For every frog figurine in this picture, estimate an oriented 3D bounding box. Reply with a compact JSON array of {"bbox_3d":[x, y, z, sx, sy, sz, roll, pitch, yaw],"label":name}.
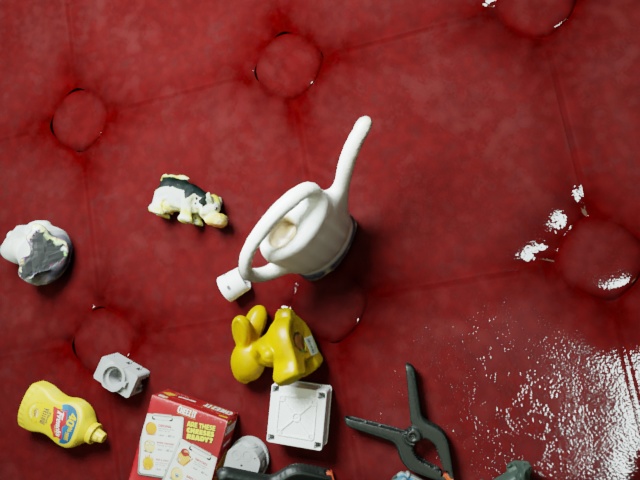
[{"bbox_3d":[-0.616,0.027,1.117,0.159,0.123,0.137,-1,94,48],"label":"frog figurine"}]

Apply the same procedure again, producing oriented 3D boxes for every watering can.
[{"bbox_3d":[0.003,-0.046,0.921,0.347,0.222,0.105,-47,60,4],"label":"watering can"}]
